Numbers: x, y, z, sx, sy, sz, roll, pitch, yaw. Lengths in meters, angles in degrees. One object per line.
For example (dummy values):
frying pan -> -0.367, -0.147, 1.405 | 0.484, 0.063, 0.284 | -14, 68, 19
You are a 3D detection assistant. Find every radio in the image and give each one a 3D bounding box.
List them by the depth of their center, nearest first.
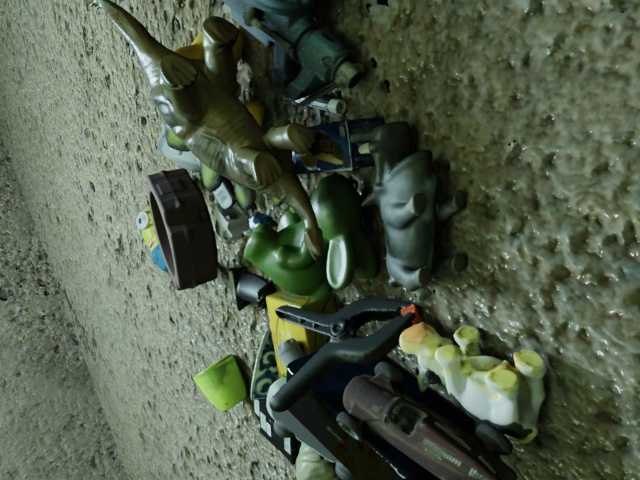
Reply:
radio -> 0.069, 0.223, 0.690 | 0.230, 0.131, 0.073 | 32, 128, 42

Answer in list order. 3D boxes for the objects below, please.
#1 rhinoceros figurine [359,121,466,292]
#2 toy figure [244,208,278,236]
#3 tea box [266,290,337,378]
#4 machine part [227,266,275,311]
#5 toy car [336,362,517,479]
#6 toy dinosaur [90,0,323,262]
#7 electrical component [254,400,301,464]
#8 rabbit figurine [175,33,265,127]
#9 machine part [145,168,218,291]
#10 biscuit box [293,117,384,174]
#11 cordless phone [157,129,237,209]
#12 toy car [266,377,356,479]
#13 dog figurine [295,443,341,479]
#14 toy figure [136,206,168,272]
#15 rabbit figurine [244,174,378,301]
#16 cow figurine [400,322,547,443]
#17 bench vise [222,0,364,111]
rhinoceros figurine -> 0.100, -0.037, 0.601 | 0.112, 0.073, 0.190 | 12, 115, 62
toy figure -> -0.062, 0.017, 0.838 | 0.155, 0.064, 0.057 | 51, 156, 27
tea box -> -0.020, 0.164, 0.840 | 0.098, 0.068, 0.169 | 5, 107, 52
machine part -> -0.129, 0.092, 0.983 | 0.139, 0.039, 0.084 | 4, 99, 54
toy car -> 0.105, 0.202, 0.567 | 0.202, 0.089, 0.053 | 24, 147, 42
toy dinosaur -> -0.144, -0.160, 0.654 | 0.471, 0.105, 0.198 | 53, 155, 6
electrical component -> -0.067, 0.315, 0.973 | 0.134, 0.058, 0.114 | 29, 124, 45
rabbit figurine -> -0.171, -0.243, 0.825 | 0.122, 0.162, 0.173 | 22, 104, 61
machine part -> -0.267, -0.022, 1.043 | 0.201, 0.087, 0.201 | 51, 147, 44
biscuit box -> -0.004, -0.119, 0.705 | 0.203, 0.063, 0.059 | 4, 106, 52
cordless phone -> -0.205, -0.130, 0.955 | 0.146, 0.089, 0.184 | -30, 84, 53
toy car -> 0.004, 0.266, 0.762 | 0.202, 0.056, 0.073 | 22, 115, 32
dog figurine -> 0.030, 0.363, 0.844 | 0.172, 0.121, 0.190 | 22, 107, 8
toy figure -> -0.341, 0.005, 1.192 | 0.082, 0.089, 0.180 | -39, 81, 23
rabbit figurine -> -0.001, -0.002, 0.706 | 0.159, 0.121, 0.170 | 52, 131, 19
cow figurine -> 0.163, 0.151, 0.595 | 0.168, 0.068, 0.098 | 17, 128, 51
bench vise -> -0.022, -0.288, 0.616 | 0.224, 0.129, 0.240 | 52, 144, 22
